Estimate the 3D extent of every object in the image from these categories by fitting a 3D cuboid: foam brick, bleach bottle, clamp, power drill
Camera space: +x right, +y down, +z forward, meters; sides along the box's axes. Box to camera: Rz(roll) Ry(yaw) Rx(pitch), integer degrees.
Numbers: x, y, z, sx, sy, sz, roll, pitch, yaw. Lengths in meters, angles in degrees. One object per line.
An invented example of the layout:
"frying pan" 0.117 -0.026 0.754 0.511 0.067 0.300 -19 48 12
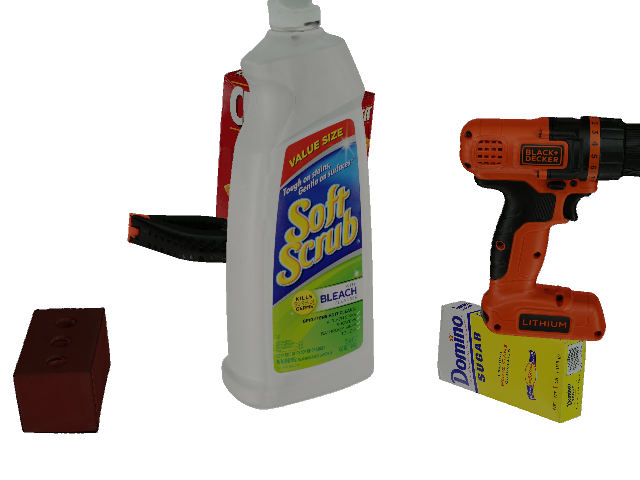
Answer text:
"foam brick" -0.178 0.090 0.742 0.053 0.051 0.078 -1 31 -3
"bleach bottle" -0.018 -0.026 0.667 0.102 0.251 0.068 -12 22 -25
"clamp" -0.071 0.004 0.955 0.210 0.036 0.164 6 12 -2
"power drill" 0.206 -0.012 0.889 0.184 0.188 0.057 3 19 11

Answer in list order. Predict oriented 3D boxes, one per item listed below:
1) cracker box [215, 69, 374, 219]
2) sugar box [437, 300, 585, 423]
"cracker box" -0.035 -0.075 1.214 0.164 0.214 0.072 17 25 26
"sugar box" 0.209 0.132 1.191 0.048 0.093 0.177 -9 16 -43
